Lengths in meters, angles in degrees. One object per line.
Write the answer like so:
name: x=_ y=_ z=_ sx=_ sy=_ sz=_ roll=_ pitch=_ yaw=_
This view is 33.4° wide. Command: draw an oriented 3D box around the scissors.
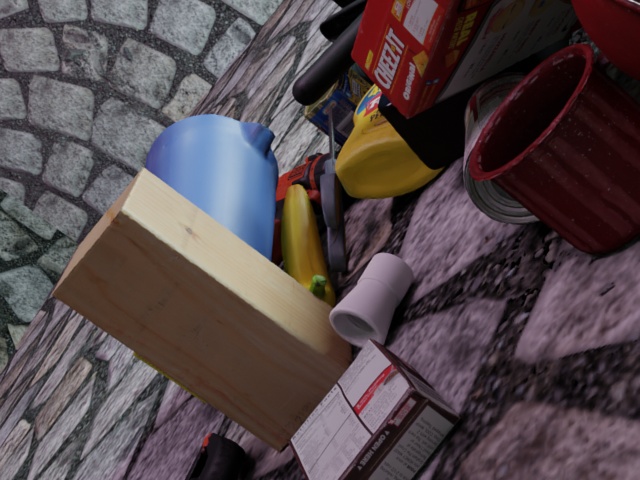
scissors: x=0.010 y=-0.068 z=0.971 sx=0.096 sy=0.016 sz=0.202 roll=76 pitch=-171 yaw=-60

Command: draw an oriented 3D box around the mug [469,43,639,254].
mug: x=0.150 y=-0.055 z=0.582 sx=0.117 sy=0.081 sz=0.093 roll=-52 pitch=14 yaw=4

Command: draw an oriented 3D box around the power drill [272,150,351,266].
power drill: x=-0.024 y=-0.008 z=1.073 sx=0.187 sy=0.057 sz=0.185 roll=-57 pitch=18 yaw=-23

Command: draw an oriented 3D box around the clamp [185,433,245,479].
clamp: x=-0.085 y=0.197 z=0.804 sx=0.120 sy=0.039 sz=0.171 roll=-44 pitch=17 yaw=30

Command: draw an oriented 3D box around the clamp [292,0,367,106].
clamp: x=0.059 y=-0.204 z=0.931 sx=0.210 sy=0.036 sz=0.164 roll=-33 pitch=22 yaw=34

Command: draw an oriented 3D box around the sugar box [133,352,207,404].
sugar box: x=-0.124 y=0.079 z=1.100 sx=0.048 sy=0.093 sz=0.176 roll=-46 pitch=15 yaw=26

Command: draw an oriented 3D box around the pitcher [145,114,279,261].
pitcher: x=-0.110 y=0.004 z=0.972 sx=0.243 sy=0.145 sz=0.149 roll=-93 pitch=5 yaw=-56

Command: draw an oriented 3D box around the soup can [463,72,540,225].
soup can: x=0.126 y=-0.061 z=0.685 sx=0.069 sy=0.068 sz=0.102 roll=-46 pitch=12 yaw=25

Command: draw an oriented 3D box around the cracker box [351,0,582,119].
cracker box: x=0.132 y=-0.187 z=0.669 sx=0.213 sy=0.072 sz=0.164 roll=-30 pitch=-21 yaw=-25

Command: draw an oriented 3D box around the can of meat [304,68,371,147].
can of meat: x=0.033 y=-0.137 z=1.136 sx=0.058 sy=0.084 sz=0.102 roll=-45 pitch=16 yaw=25

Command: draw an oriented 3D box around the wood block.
wood block: x=-0.082 y=0.052 z=0.801 sx=0.090 sy=0.206 sz=0.091 roll=-48 pitch=15 yaw=19

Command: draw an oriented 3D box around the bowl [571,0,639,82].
bowl: x=0.191 y=-0.117 z=0.534 sx=0.162 sy=0.162 sz=0.055 roll=-70 pitch=-10 yaw=-50

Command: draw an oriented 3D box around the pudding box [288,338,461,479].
pudding box: x=0.029 y=0.116 z=0.645 sx=0.090 sy=0.039 sz=0.113 roll=-53 pitch=12 yaw=1

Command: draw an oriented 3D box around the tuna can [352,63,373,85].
tuna can: x=0.053 y=-0.199 z=1.217 sx=0.034 sy=0.086 sz=0.086 roll=-23 pitch=32 yaw=59

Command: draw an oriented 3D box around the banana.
banana: x=-0.009 y=0.019 z=0.938 sx=0.198 sy=0.037 sz=0.070 roll=-109 pitch=29 yaw=-62

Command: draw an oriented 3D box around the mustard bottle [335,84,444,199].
mustard bottle: x=0.076 y=-0.112 z=0.977 sx=0.096 sy=0.058 sz=0.191 roll=-18 pitch=28 yaw=24
